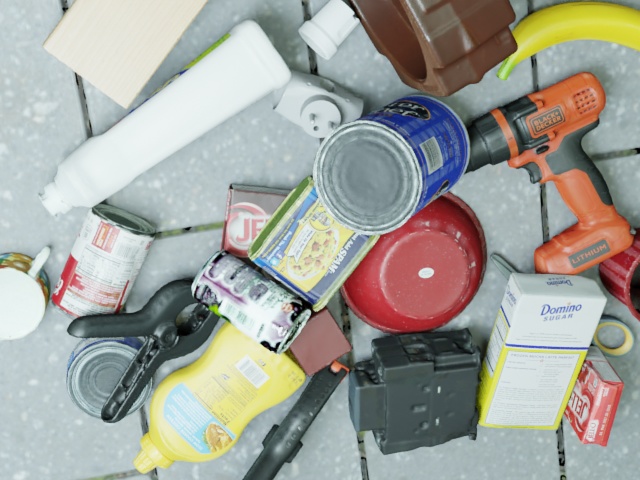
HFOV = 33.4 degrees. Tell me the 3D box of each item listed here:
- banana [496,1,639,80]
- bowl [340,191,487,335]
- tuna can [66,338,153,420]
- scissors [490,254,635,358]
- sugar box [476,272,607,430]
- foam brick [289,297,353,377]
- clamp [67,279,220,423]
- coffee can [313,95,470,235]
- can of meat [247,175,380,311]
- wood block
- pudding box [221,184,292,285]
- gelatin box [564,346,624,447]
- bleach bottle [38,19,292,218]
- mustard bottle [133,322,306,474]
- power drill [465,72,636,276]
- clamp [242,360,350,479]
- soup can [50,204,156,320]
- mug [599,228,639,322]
[{"bbox_3d":[0.267,-0.202,1.052,0.197,0.037,0.070,-6,122,-7],"label":"banana"},{"bbox_3d":[0.099,0.028,1.073,0.162,0.055,0.162,-2,105,-10],"label":"bowl"},{"bbox_3d":[-0.208,0.135,1.059,0.086,0.034,0.086,-2,105,-9],"label":"tuna can"},{"bbox_3d":[0.265,0.074,1.132,0.096,0.016,0.201,-30,109,2],"label":"scissors"},{"bbox_3d":[0.221,0.116,1.097,0.093,0.048,0.176,4,121,-12],"label":"sugar box"},{"bbox_3d":[-0.008,0.091,1.059,0.053,0.078,0.051,-31,106,-1],"label":"foam brick"},{"bbox_3d":[-0.157,0.099,1.025,0.171,0.039,0.120,-23,129,-32],"label":"clamp"},{"bbox_3d":[0.069,-0.072,0.979,0.103,0.140,0.103,8,109,23],"label":"coffee can"},{"bbox_3d":[-0.007,0.001,1.004,0.084,0.057,0.102,37,96,-13],"label":"can of meat"},{"bbox_3d":[-0.147,-0.229,0.944,0.090,0.090,0.206,36,96,-17],"label":"wood block"},{"bbox_3d":[-0.039,-0.004,1.048,0.113,0.039,0.090,5,104,-11],"label":"pudding box"},{"bbox_3d":[0.279,0.160,1.105,0.030,0.089,0.073,9,109,-7],"label":"gelatin box"},{"bbox_3d":[-0.147,-0.103,0.970,0.251,0.102,0.068,-35,102,0],"label":"bleach bottle"},{"bbox_3d":[-0.113,0.165,1.071,0.191,0.058,0.096,-43,101,3],"label":"mustard bottle"},{"bbox_3d":[0.221,-0.053,1.071,0.184,0.057,0.187,-25,109,3],"label":"power drill"},{"bbox_3d":[-0.042,0.211,1.078,0.036,0.165,0.210,34,74,4],"label":"clamp"},{"bbox_3d":[-0.205,0.025,1.013,0.068,0.068,0.102,23,99,-15],"label":"soup can"},{"bbox_3d":[0.346,0.025,1.100,0.093,0.081,0.117,26,99,-15],"label":"mug"}]
